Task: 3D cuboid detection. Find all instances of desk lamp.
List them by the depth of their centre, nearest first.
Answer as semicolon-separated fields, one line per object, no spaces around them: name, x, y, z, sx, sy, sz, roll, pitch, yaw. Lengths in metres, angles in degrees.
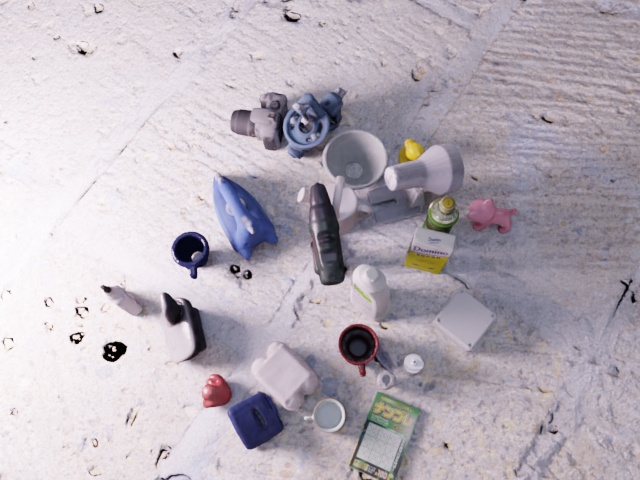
desk lamp;0.228;-0.134;1.385;0.203;0.213;0.118;-18;72;-4

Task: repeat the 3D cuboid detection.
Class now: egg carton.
egg carton;-0.080;0.312;1.322;0.150;0.069;0.107;41;77;13

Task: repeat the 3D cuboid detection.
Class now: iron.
iron;-0.211;-0.086;1.419;0.119;0.141;0.258;-32;74;-8

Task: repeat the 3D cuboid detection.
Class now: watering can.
watering can;0.035;-0.087;1.385;0.173;0.194;0.101;-10;72;-2

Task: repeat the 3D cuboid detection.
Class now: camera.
camera;-0.163;-0.326;1.518;0.136;0.101;0.143;9;72;5

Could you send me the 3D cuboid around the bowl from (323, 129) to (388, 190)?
bowl;0.090;-0.197;1.482;0.167;0.075;0.167;0;72;1

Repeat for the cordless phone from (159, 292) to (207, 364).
cordless phone;-0.330;0.197;1.306;0.094;0.185;0.147;-20;72;-5

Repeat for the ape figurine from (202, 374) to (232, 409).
ape figurine;-0.243;0.347;1.303;0.076;0.092;0.078;31;75;11

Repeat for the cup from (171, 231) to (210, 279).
cup;-0.306;0.047;1.402;0.091;0.095;0.117;-12;72;-2

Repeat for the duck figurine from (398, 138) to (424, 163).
duck figurine;0.246;-0.214;1.478;0.077;0.086;0.104;-23;73;-6

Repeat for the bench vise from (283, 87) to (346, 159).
bench vise;-0.021;-0.329;1.452;0.121;0.220;0.207;22;74;9

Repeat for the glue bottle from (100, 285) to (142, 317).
glue bottle;-0.473;0.131;1.337;0.078;0.173;0.037;39;77;13

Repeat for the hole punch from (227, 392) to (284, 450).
hole punch;-0.143;0.402;1.283;0.101;0.091;0.108;-31;74;-8

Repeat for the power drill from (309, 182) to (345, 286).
power drill;0.012;0.005;1.348;0.075;0.208;0.229;-10;72;-1

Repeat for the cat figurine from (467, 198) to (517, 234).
cat figurine;0.419;-0.067;1.408;0.127;0.118;0.067;3;72;3
